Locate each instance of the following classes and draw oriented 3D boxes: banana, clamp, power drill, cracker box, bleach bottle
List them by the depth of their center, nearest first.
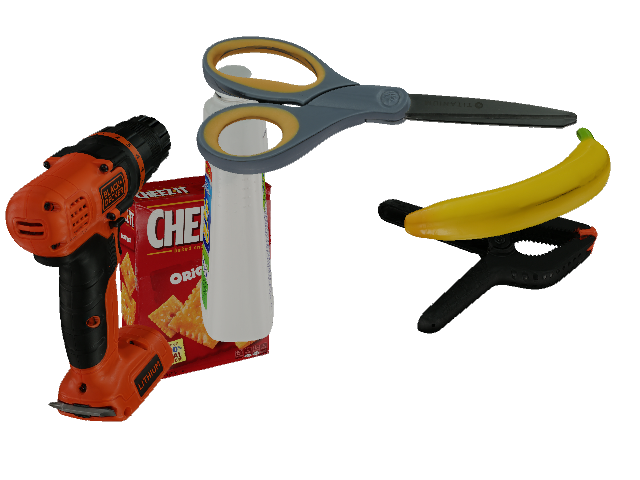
[{"bbox_3d":[-0.148,0.017,0.755,0.057,0.188,0.184,3,24,19],"label":"power drill"},{"bbox_3d":[0.160,-0.036,0.828,0.197,0.037,0.070,-24,24,-25],"label":"banana"},{"bbox_3d":[-0.074,-0.036,0.926,0.068,0.251,0.102,-3,35,-7],"label":"bleach bottle"},{"bbox_3d":[0.168,0.019,1.032,0.210,0.164,0.036,-2,-42,-5],"label":"clamp"},{"bbox_3d":[-0.140,0.040,1.203,0.163,0.214,0.072,-9,23,-28],"label":"cracker box"}]

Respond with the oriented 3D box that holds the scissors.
[{"bbox_3d":[0.023,-0.058,0.558,0.202,0.096,0.016,19,-28,15],"label":"scissors"}]
